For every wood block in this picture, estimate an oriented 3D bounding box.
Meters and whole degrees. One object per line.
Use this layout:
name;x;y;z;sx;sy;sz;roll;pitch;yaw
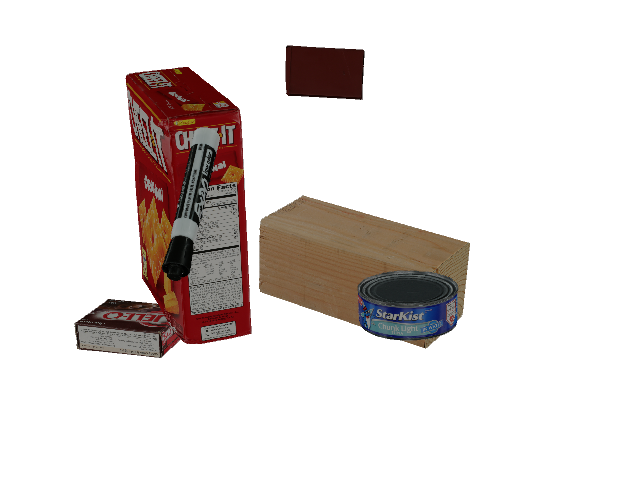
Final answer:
wood block;0.043;0.030;1.137;0.206;0.091;0.090;17;30;28

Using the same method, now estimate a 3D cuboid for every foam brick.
foam brick;0.004;-0.173;1.101;0.078;0.051;0.053;2;10;-6

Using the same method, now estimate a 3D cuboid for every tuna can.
tuna can;0.074;0.055;0.910;0.086;0.034;0.086;-2;17;0

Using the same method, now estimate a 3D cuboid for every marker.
marker;-0.088;-0.025;0.726;0.020;0.121;0.020;6;-34;4

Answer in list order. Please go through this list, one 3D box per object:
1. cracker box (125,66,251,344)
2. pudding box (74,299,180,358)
cracker box;-0.124;-0.035;0.978;0.072;0.214;0.164;-10;25;-20
pudding box;-0.225;0.105;1.286;0.114;0.039;0.090;2;15;15
